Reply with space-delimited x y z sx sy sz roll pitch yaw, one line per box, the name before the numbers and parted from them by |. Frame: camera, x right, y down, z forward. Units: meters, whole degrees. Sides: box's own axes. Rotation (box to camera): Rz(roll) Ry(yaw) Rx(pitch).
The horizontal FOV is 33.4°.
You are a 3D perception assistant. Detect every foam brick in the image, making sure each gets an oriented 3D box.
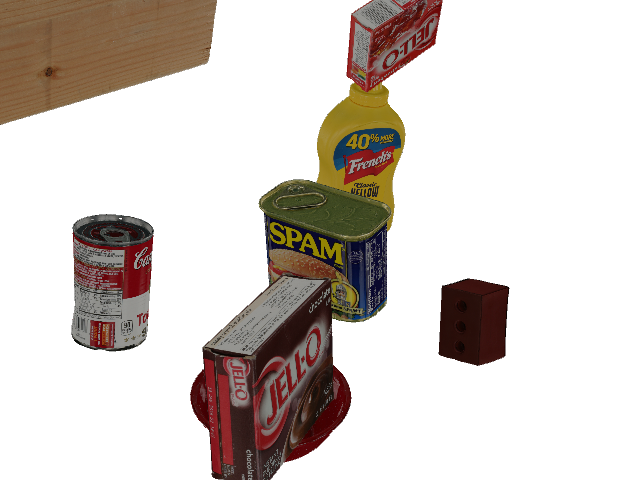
foam brick | 0.159 0.084 1.108 0.053 0.078 0.051 12 17 41

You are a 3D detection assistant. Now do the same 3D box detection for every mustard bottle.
mustard bottle | 0.042 -0.093 1.142 0.096 0.192 0.058 -6 32 -23

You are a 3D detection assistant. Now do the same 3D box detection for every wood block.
wood block | -0.191 -0.173 0.844 0.205 0.091 0.090 -24 54 -36

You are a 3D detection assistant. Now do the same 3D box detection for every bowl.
bowl | -0.050 0.175 1.083 0.162 0.055 0.162 1 31 -1

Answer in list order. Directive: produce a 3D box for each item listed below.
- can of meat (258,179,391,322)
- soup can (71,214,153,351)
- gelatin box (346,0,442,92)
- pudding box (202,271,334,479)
can of meat | 0.004 0.009 0.833 0.102 0.084 0.057 18 37 29
soup can | -0.181 0.037 0.922 0.068 0.102 0.068 6 20 -2
gelatin box | 0.064 -0.177 0.899 0.089 0.030 0.073 -37 -25 -24
pudding box | -0.029 0.082 0.650 0.039 0.090 0.113 9 25 20
